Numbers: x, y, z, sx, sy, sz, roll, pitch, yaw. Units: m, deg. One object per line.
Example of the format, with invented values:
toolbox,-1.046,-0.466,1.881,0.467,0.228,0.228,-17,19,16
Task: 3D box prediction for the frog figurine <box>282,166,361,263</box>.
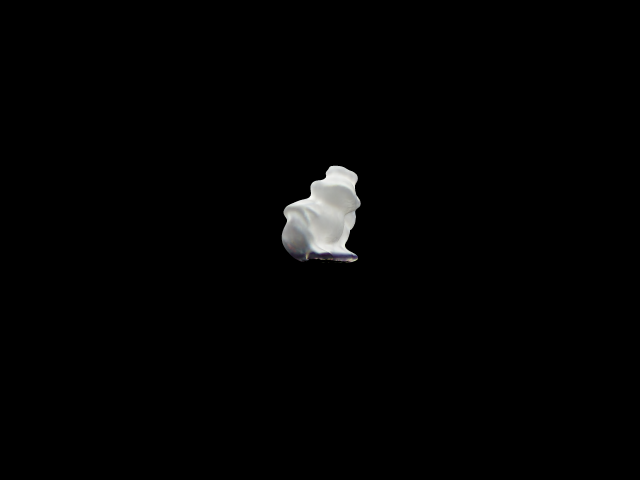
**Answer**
frog figurine,0.003,-0.043,0.850,0.137,0.161,0.122,5,-9,-31
